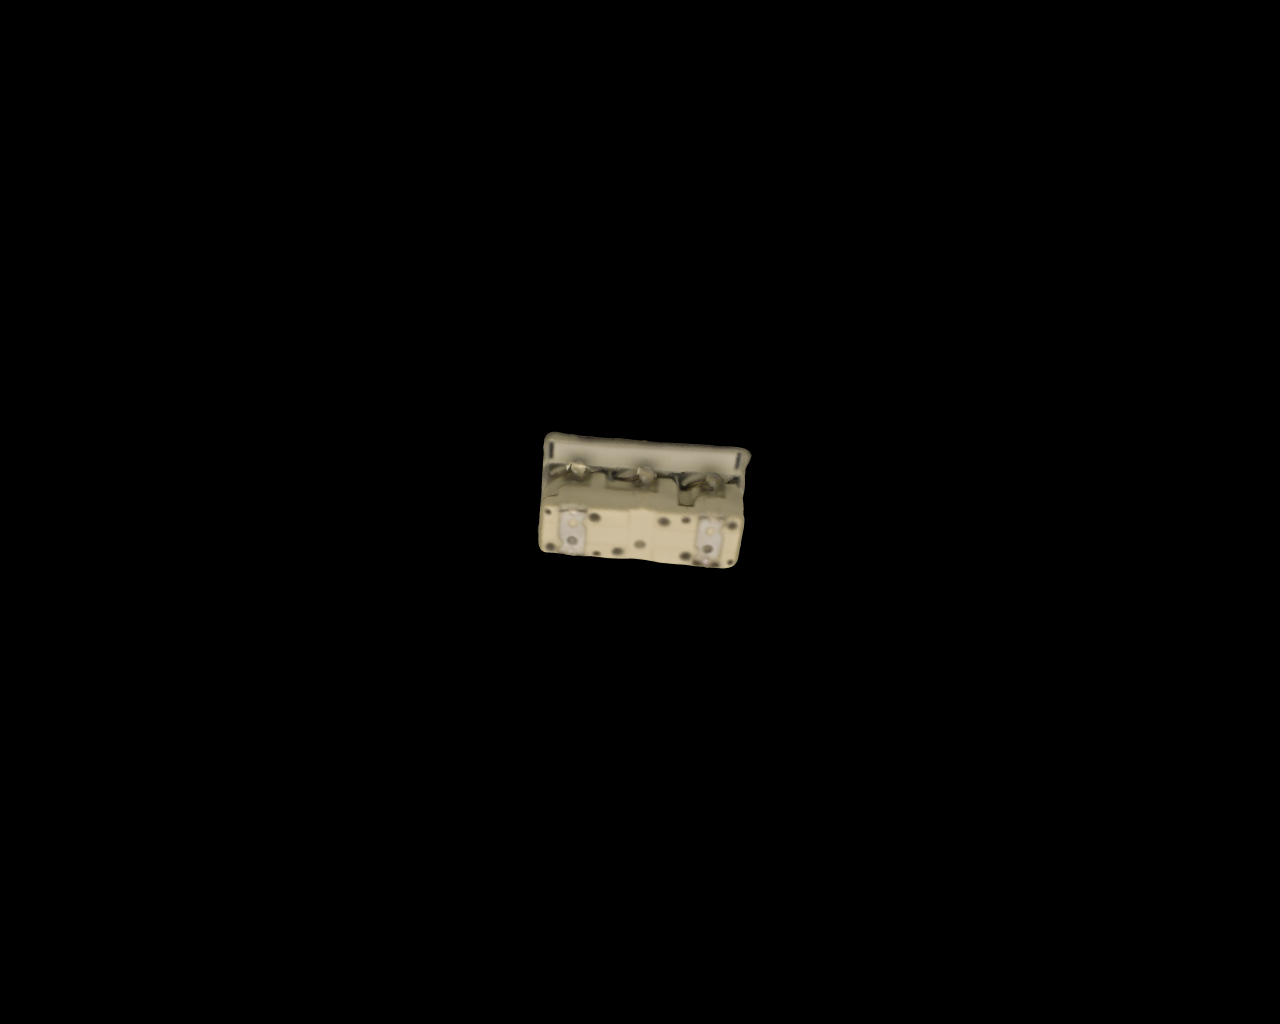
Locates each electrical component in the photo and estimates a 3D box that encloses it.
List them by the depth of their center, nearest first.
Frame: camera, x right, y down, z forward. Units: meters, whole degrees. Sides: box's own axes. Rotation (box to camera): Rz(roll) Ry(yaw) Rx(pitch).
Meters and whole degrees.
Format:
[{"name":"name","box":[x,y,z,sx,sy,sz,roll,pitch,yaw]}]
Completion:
[{"name":"electrical component","box":[0.001,-0.003,0.650,0.121,0.078,0.063,5,37,-4]}]
